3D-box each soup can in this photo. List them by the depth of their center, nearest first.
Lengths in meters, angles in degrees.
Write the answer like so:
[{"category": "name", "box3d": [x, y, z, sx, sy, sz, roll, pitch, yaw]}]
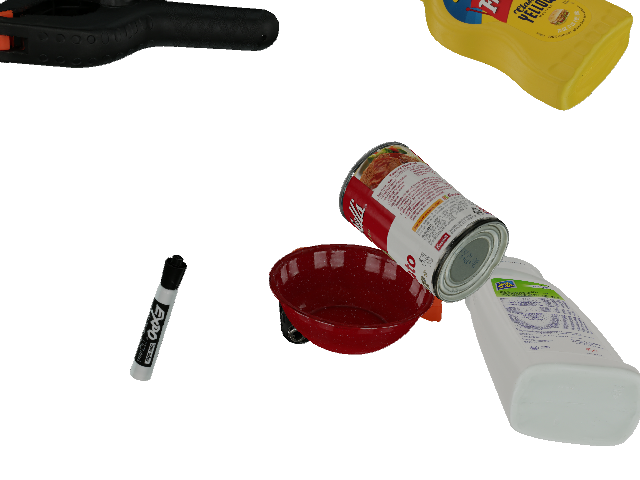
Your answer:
[{"category": "soup can", "box3d": [0.070, -0.013, 0.729, 0.068, 0.069, 0.102, 0, 33, -46]}]

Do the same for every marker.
[{"category": "marker", "box3d": [-0.139, 0.066, 0.917, 0.020, 0.121, 0.020, 18, 22, -8]}]

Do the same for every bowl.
[{"category": "bowl", "box3d": [0.029, 0.064, 1.044, 0.162, 0.055, 0.162, 4, 28, -2]}]

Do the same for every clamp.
[{"category": "clamp", "box3d": [-0.124, -0.139, 0.646, 0.171, 0.039, 0.120, -10, 31, -30]}]

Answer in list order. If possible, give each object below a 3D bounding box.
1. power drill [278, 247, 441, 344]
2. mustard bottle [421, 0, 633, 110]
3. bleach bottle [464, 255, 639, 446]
[{"category": "power drill", "box3d": [0.045, 0.061, 1.242, 0.187, 0.057, 0.184, -1, 28, 2]}, {"category": "mustard bottle", "box3d": [0.142, -0.181, 0.849, 0.192, 0.096, 0.058, 34, -23, 26]}, {"category": "bleach bottle", "box3d": [0.180, 0.073, 0.886, 0.102, 0.068, 0.251, 7, 21, -5]}]
